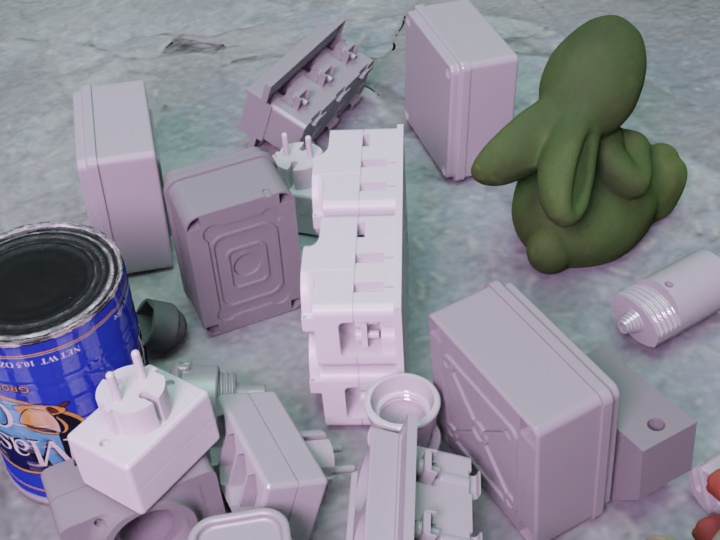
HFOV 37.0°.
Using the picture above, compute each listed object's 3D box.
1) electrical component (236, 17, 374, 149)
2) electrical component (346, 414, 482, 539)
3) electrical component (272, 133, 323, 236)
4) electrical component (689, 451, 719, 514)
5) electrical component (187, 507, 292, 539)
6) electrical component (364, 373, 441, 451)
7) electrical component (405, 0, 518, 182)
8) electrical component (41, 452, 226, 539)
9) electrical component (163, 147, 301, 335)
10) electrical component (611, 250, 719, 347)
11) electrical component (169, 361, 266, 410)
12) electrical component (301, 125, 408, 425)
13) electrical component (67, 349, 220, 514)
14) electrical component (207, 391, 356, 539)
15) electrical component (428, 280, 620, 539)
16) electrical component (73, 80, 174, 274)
[{"bbox_3d":[-0.043,-0.153,0.924,0.063,0.078,0.121,33,50,7],"label":"electrical component"},{"bbox_3d":[0.027,0.150,0.566,0.063,0.078,0.121,14,41,-8],"label":"electrical component"},{"bbox_3d":[-0.045,-0.072,0.823,0.066,0.076,0.047,9,43,15],"label":"electrical component"},{"bbox_3d":[0.217,0.117,0.611,0.046,0.040,0.040,-25,45,-15],"label":"electrical component"},{"bbox_3d":[-0.056,0.179,0.549,0.054,0.059,0.095,-9,41,-5],"label":"electrical component"},{"bbox_3d":[0.026,0.096,0.640,0.045,0.055,0.045,-3,41,2],"label":"electrical component"},{"bbox_3d":[0.080,-0.147,0.875,0.056,0.108,0.108,-12,42,-13],"label":"electrical component"},{"bbox_3d":[-0.128,0.133,0.615,0.089,0.050,0.055,-20,43,-17],"label":"electrical component"},{"bbox_3d":[-0.086,-0.020,0.740,0.078,0.113,0.057,-18,46,-15],"label":"electrical component"},{"bbox_3d":[0.205,0.022,0.718,0.081,0.043,0.043,-25,45,-22],"label":"electrical component"},{"bbox_3d":[-0.090,0.081,0.678,0.062,0.048,0.048,0,41,-5],"label":"electrical component"},{"bbox_3d":[0.000,0.000,0.715,0.060,0.105,0.186,-1,41,4],"label":"electrical component"},{"bbox_3d":[-0.120,0.077,0.581,0.047,0.076,0.066,20,45,30],"label":"electrical component"},{"bbox_3d":[-0.040,0.114,0.631,0.076,0.047,0.083,0,31,-29],"label":"electrical component"},{"bbox_3d":[0.091,0.081,0.612,0.056,0.108,0.108,-24,45,-18],"label":"electrical component"},{"bbox_3d":[-0.177,-0.069,0.809,0.056,0.108,0.108,-9,41,-9],"label":"electrical component"}]
